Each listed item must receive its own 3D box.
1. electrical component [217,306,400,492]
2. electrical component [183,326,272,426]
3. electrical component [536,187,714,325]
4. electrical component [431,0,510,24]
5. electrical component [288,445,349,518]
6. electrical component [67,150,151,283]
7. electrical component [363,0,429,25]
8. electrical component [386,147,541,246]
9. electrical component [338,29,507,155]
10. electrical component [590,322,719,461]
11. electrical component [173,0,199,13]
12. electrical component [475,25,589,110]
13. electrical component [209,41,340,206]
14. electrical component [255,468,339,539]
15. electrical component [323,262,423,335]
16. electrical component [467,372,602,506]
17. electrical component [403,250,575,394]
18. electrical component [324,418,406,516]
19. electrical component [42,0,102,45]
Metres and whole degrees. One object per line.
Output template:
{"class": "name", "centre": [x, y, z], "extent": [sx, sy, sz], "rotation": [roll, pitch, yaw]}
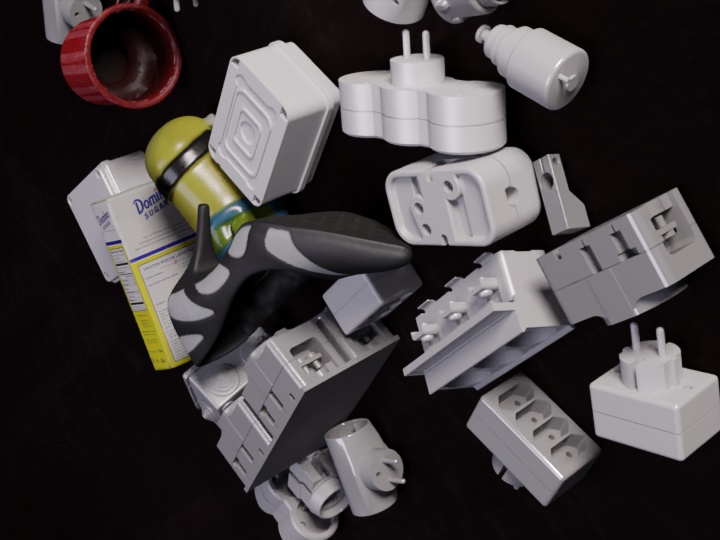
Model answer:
{"class": "electrical component", "centre": [-0.053, 0.107, 0.942], "extent": [0.060, 0.105, 0.186], "rotation": [51, 142, 18]}
{"class": "electrical component", "centre": [-0.112, 0.102, 1.009], "extent": [0.048, 0.100, 0.099], "rotation": [43, 162, 19]}
{"class": "electrical component", "centre": [0.162, -0.003, 0.656], "extent": [0.089, 0.050, 0.055], "rotation": [-31, 86, 54]}
{"class": "electrical component", "centre": [0.076, -0.179, 0.662], "extent": [0.062, 0.048, 0.048], "rotation": [3, 113, 43]}
{"class": "electrical component", "centre": [-0.038, 0.205, 1.036], "extent": [0.055, 0.048, 0.066], "rotation": [44, 140, 37]}
{"class": "electrical component", "centre": [-0.245, -0.054, 1.124], "extent": [0.109, 0.056, 0.108], "rotation": [-25, 91, 54]}
{"class": "electrical component", "centre": [0.020, -0.216, 0.708], "extent": [0.079, 0.043, 0.077], "rotation": [44, 140, 25]}
{"class": "electrical component", "centre": [0.072, -0.051, 0.730], "extent": [0.095, 0.059, 0.053], "rotation": [3, 113, 50]}
{"class": "electrical component", "centre": [0.040, -0.126, 0.731], "extent": [0.138, 0.052, 0.073], "rotation": [18, 120, 45]}
{"class": "electrical component", "centre": [0.184, 0.069, 0.676], "extent": [0.066, 0.047, 0.076], "rotation": [12, 119, 48]}
{"class": "electrical component", "centre": [-0.142, -0.247, 0.861], "extent": [0.043, 0.077, 0.079], "rotation": [28, 131, 38]}
{"class": "electrical component", "centre": [0.103, -0.129, 0.660], "extent": [0.078, 0.040, 0.040], "rotation": [38, 137, 32]}
{"class": "electrical component", "centre": [-0.069, -0.118, 0.867], "extent": [0.078, 0.057, 0.113], "rotation": [48, 141, 20]}
{"class": "electrical component", "centre": [-0.083, 0.226, 1.097], "extent": [0.138, 0.052, 0.073], "rotation": [53, 142, 14]}
{"class": "electrical component", "centre": [0.000, 0.000, 0.862], "extent": [0.076, 0.047, 0.066], "rotation": [59, 143, 10]}
{"class": "electrical component", "centre": [0.121, 0.134, 0.793], "extent": [0.083, 0.047, 0.075], "rotation": [45, 140, 24]}
{"class": "electrical component", "centre": [0.089, 0.036, 0.757], "extent": [0.121, 0.079, 0.063], "rotation": [-44, 54, 53]}
{"class": "electrical component", "centre": [0.012, 0.176, 0.956], "extent": [0.079, 0.044, 0.077], "rotation": [-7, 105, 53]}
{"class": "electrical component", "centre": [-0.279, -0.259, 1.053], "extent": [0.079, 0.043, 0.077], "rotation": [34, 134, 34]}
